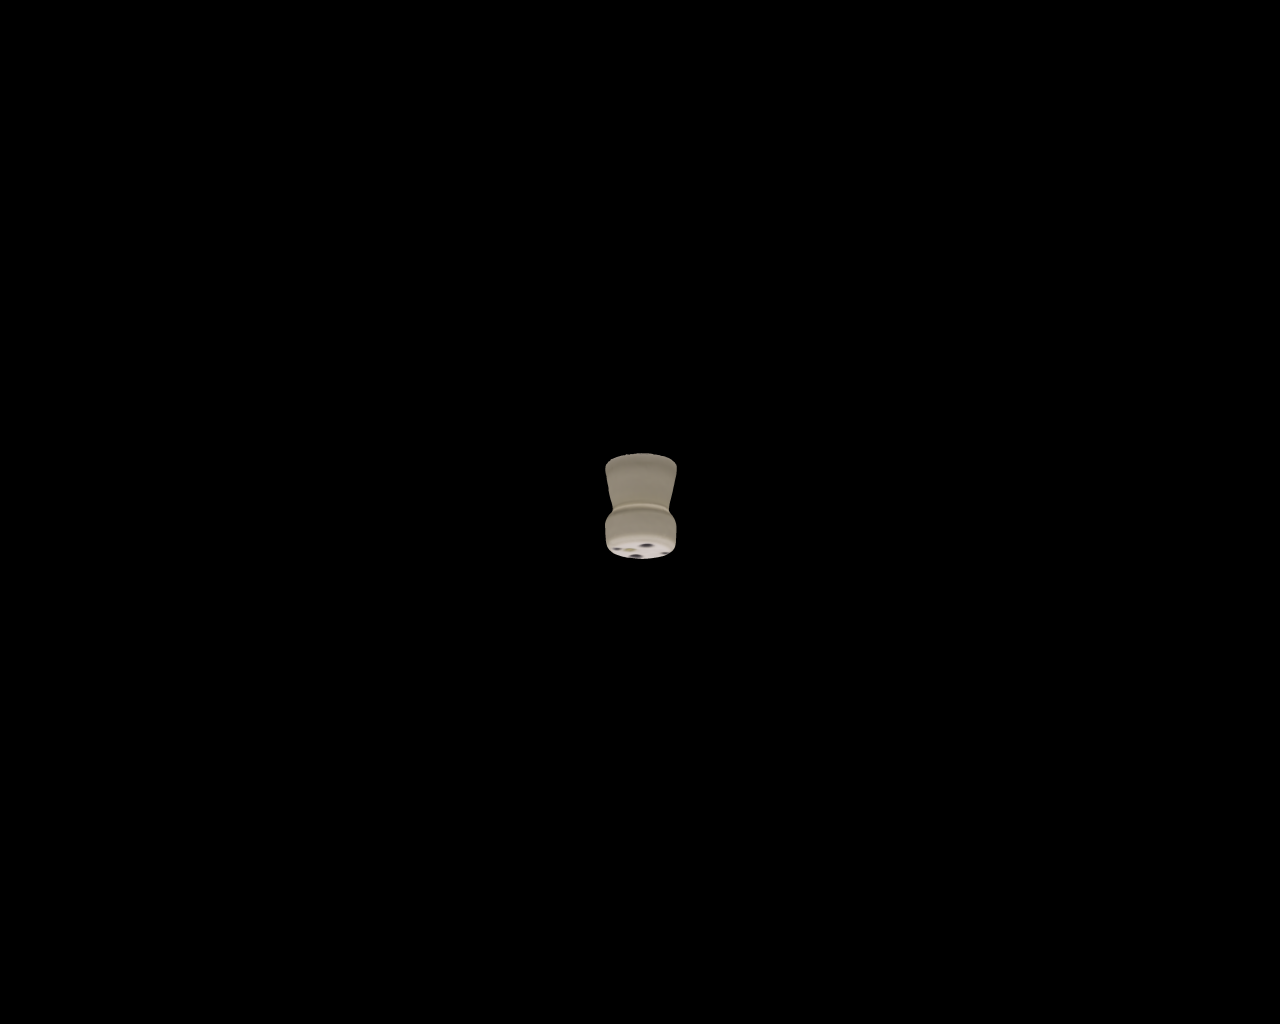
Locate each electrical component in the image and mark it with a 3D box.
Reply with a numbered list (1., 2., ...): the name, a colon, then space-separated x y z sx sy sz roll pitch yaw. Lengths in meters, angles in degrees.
1. electrical component: 0.001 -0.003 0.650 0.045 0.055 0.044 0 -18 0
